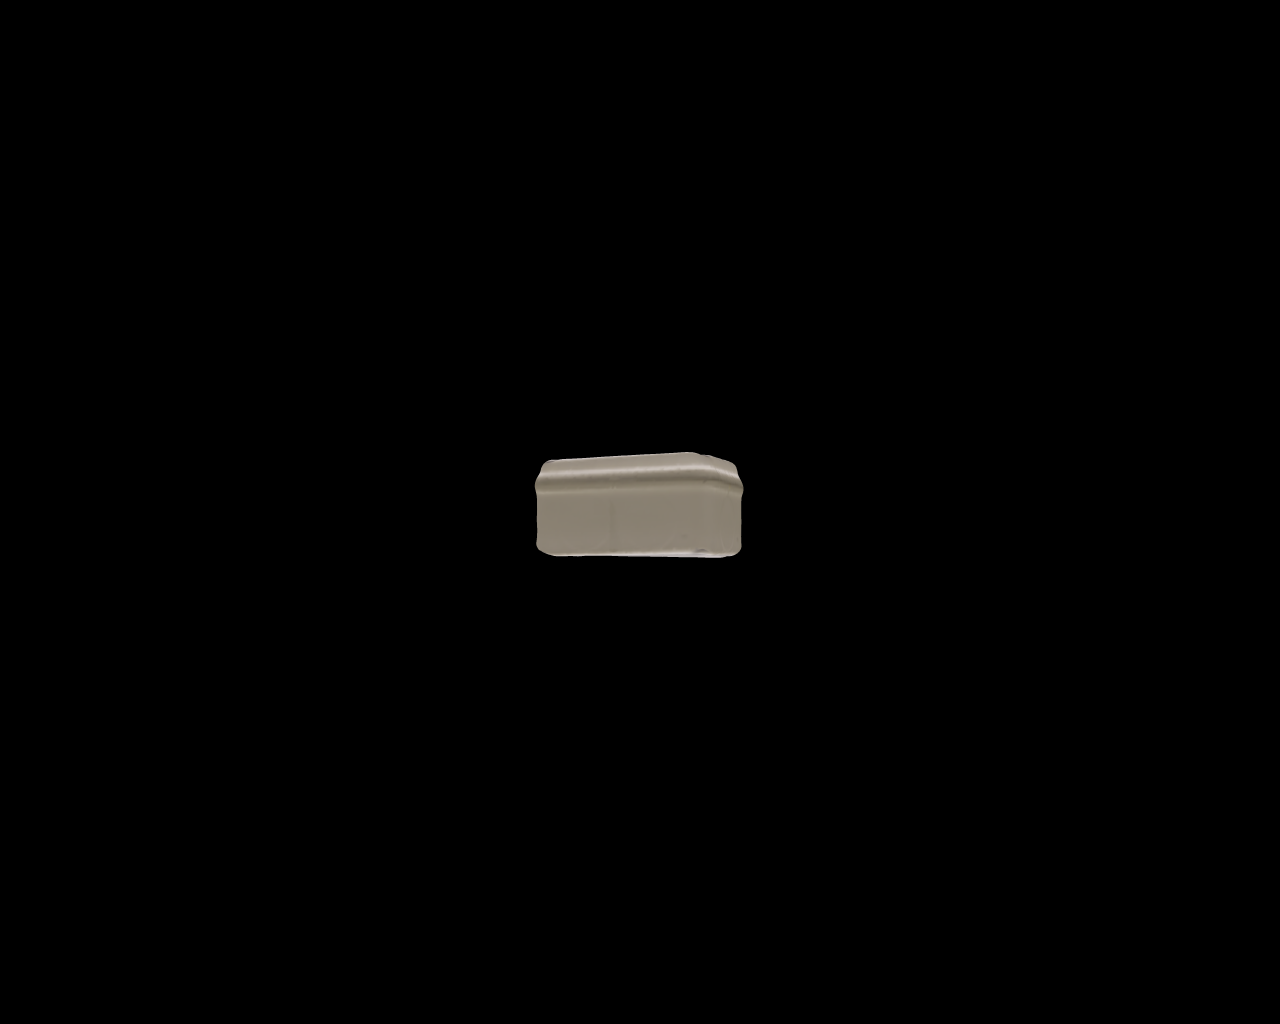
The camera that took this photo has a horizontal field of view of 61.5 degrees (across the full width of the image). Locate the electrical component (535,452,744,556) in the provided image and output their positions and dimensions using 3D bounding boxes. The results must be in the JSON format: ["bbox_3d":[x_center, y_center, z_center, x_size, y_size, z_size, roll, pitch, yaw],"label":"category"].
[{"bbox_3d":[0.001,-0.003,0.650,0.113,0.057,0.078,-1,-4,20],"label":"electrical component"}]
